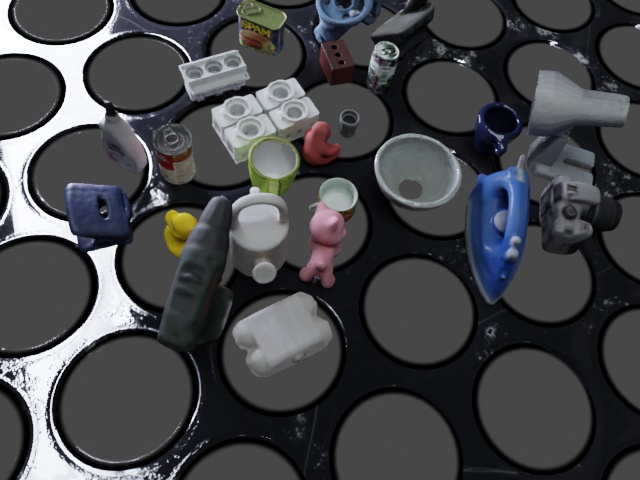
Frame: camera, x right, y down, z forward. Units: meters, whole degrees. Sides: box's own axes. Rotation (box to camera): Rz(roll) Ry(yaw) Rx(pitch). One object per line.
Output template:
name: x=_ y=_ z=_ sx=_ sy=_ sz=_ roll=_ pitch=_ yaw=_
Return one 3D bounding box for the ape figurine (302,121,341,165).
ape figurine: x=0.000 y=-0.193 z=1.107 sx=0.076 sy=0.092 sz=0.077 roll=-33 pitch=71 yaw=-20

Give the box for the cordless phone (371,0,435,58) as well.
cordless phone: x=0.191 y=-0.503 z=1.233 sx=0.094 sy=0.185 sz=0.148 roll=37 pitch=65 yaw=12

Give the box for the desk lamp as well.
desk lamp: x=0.478 y=-0.217 z=1.109 sx=0.203 sy=0.213 sz=0.118 roll=17 pitch=63 yaw=2

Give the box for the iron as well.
iron: x=0.338 y=-0.023 z=1.035 sx=0.118 sy=0.141 sz=0.258 roll=11 pitch=63 yaw=-1

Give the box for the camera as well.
camera: x=0.502 y=-0.049 z=1.090 sx=0.137 sy=0.101 sz=0.143 roll=11 pitch=63 yaw=-1

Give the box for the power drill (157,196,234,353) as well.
power drill: x=-0.182 y=0.072 z=0.888 sx=0.075 sy=0.208 sz=0.230 roll=14 pitch=63 yaw=1

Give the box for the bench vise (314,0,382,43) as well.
bench vise: x=0.070 y=-0.546 z=1.220 sx=0.121 sy=0.220 sz=0.208 roll=26 pitch=64 yaw=7

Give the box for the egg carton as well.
egg carton: x=-0.060 y=0.156 z=0.938 sx=0.150 sy=0.069 sz=0.107 roll=-26 pitch=69 yaw=-18

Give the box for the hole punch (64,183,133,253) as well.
hole punch: x=-0.379 y=-0.046 z=0.989 sx=0.101 sy=0.091 sz=0.108 roll=-13 pitch=66 yaw=-13

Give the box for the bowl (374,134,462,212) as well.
bowl: x=0.181 y=-0.117 z=1.101 sx=0.167 sy=0.075 sz=0.167 roll=3 pitch=63 yaw=-5

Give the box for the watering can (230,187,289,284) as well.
watering can: x=-0.098 y=-0.013 z=0.948 sx=0.101 sy=0.194 sz=0.172 roll=-26 pitch=69 yaw=-18

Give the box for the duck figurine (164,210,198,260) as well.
duck figurine: x=-0.228 y=-0.011 z=0.992 sx=0.104 sy=0.086 sz=0.078 roll=38 pitch=65 yaw=12

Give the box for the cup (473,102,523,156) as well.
cup: x=0.350 y=-0.203 z=1.153 sx=0.091 sy=0.095 sz=0.118 roll=4 pitch=63 yaw=-4

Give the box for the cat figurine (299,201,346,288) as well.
cat figurine: x=0.009 y=0.004 z=0.996 sx=0.067 sy=0.118 sz=0.128 roll=11 pitch=63 yaw=-1

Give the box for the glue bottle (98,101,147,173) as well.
glue bottle: x=-0.358 y=-0.188 z=1.016 sx=0.078 sy=0.173 sz=0.037 roll=25 pitch=63 yaw=6
